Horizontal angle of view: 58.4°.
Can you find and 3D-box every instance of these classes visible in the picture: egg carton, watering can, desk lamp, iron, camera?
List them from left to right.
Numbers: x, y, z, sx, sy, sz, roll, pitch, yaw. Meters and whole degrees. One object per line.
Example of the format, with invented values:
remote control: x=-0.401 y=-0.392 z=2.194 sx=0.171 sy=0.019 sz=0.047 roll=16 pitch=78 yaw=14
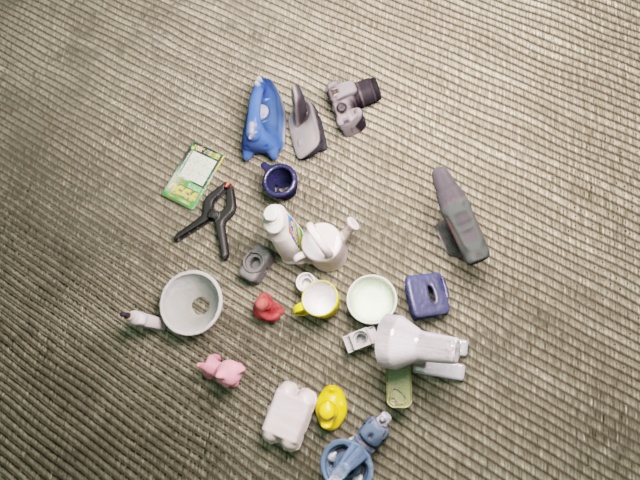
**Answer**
iron: x=-0.161 y=-0.349 z=1.538 sx=0.118 sy=0.141 sz=0.258 roll=-1 pitch=75 yaw=10
egg carton: x=-0.073 y=0.416 z=1.356 sx=0.107 sy=0.069 sz=0.150 roll=17 pitch=79 yaw=14
watering can: x=0.012 y=0.003 z=1.387 sx=0.100 sy=0.194 sz=0.173 roll=37 pitch=84 yaw=17
camera: x=0.095 y=-0.372 z=1.522 sx=0.136 sy=0.101 sz=0.143 roll=-20 pitch=73 yaw=4
desk lamp: x=0.230 y=0.241 z=1.276 sx=0.203 sy=0.214 sz=0.118 roll=7 pitch=76 yaw=12

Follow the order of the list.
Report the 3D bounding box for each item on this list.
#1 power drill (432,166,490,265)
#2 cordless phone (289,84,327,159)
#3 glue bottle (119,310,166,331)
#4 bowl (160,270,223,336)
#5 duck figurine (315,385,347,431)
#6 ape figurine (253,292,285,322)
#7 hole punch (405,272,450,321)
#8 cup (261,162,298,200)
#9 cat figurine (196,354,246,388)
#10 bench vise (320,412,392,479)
power drill: x=0.318 y=-0.041 z=1.339 sx=0.075 sy=0.208 sz=0.229 roll=-25 pitch=72 yaw=3
cordless phone: x=-0.046 y=-0.307 z=1.484 sx=0.094 sy=0.185 sz=0.147 roll=-18 pitch=73 yaw=5
glue bottle: x=-0.449 y=0.196 z=1.424 sx=0.078 sy=0.173 sz=0.037 roll=8 pitch=76 yaw=12
bowl: x=-0.317 y=0.165 z=1.462 sx=0.167 sy=0.075 sz=0.167 roll=-2 pitch=75 yaw=9
duck figurine: x=0.022 y=0.392 z=1.337 sx=0.077 sy=0.086 sz=0.104 roll=5 pitch=76 yaw=11
ape figurine: x=-0.136 y=0.166 z=1.422 sx=0.076 sy=0.092 sz=0.078 roll=-14 pitch=73 yaw=6
hole punch: x=0.256 y=0.131 z=1.365 sx=0.101 sy=0.091 sz=0.108 roll=-14 pitch=73 yaw=6
cup: x=-0.105 y=-0.150 z=1.500 sx=0.092 sy=0.095 sz=0.117 roll=-45 pitch=73 yaw=-4
cat figurine: x=-0.237 y=0.317 z=1.385 sx=0.127 sy=0.118 sz=0.067 roll=13 pitch=78 yaw=13
bench vise: x=0.069 y=0.458 z=1.241 sx=0.121 sy=0.220 sz=0.207 roll=20 pitch=79 yaw=14
